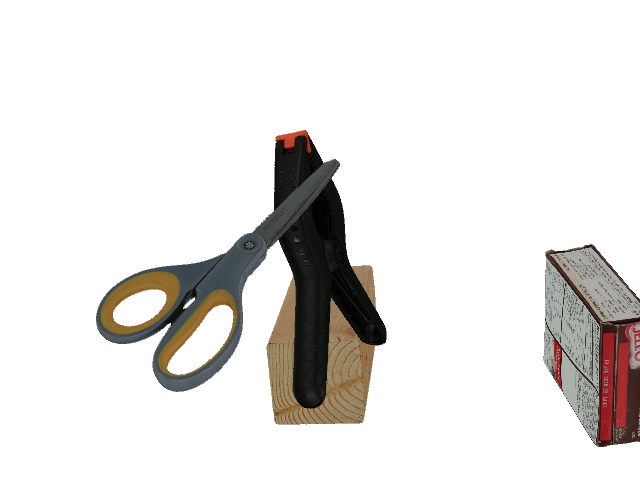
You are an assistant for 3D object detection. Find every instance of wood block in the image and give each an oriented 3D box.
[{"bbox_3d":[0.007,0.104,1.117,0.091,0.090,0.206,-2,19,7],"label":"wood block"}]

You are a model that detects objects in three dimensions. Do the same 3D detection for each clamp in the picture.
[{"bbox_3d":[0.004,0.016,0.868,0.036,0.210,0.164,-9,3,23],"label":"clamp"}]

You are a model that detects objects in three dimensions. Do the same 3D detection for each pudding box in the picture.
[{"bbox_3d":[0.179,0.065,0.694,0.039,0.090,0.113,-6,24,-6],"label":"pudding box"}]

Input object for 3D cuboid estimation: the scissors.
[{"bbox_3d":[-0.064,0.008,0.655,0.096,0.016,0.201,12,48,15],"label":"scissors"}]
